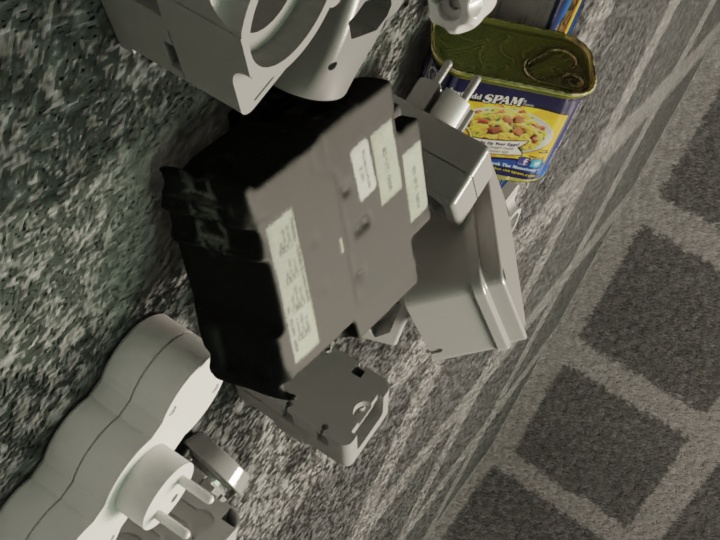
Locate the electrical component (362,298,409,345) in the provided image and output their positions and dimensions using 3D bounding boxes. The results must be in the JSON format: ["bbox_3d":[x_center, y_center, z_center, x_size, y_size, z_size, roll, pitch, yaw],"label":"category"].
[{"bbox_3d":[0.000,0.000,0.689,0.076,0.066,0.047,-85,-168,-52],"label":"electrical component"}]

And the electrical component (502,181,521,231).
[{"bbox_3d":[0.106,-0.045,0.958,0.050,0.056,0.089,-51,164,-28],"label":"electrical component"}]

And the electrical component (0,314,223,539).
[{"bbox_3d":[-0.103,0.096,0.503,0.138,0.074,0.052,-56,166,-11],"label":"electrical component"}]

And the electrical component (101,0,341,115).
[{"bbox_3d":[-0.017,-0.135,0.342,0.150,0.062,0.089,-54,165,-17],"label":"electrical component"}]

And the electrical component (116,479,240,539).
[{"bbox_3d":[-0.124,0.160,0.558,0.113,0.078,0.057,-43,157,-46],"label":"electrical component"}]

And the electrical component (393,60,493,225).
[{"bbox_3d":[0.038,-0.081,0.598,0.075,0.083,0.047,-58,166,-4],"label":"electrical component"}]

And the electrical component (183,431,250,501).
[{"bbox_3d":[-0.100,0.131,0.649,0.055,0.048,0.066,-47,164,-14],"label":"electrical component"}]

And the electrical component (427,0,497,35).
[{"bbox_3d":[0.064,-0.161,0.620,0.061,0.035,0.035,-47,162,-46],"label":"electrical component"}]

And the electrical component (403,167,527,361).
[{"bbox_3d":[0.060,-0.012,0.648,0.078,0.057,0.113,61,21,-49],"label":"electrical component"}]

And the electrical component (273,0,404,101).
[{"bbox_3d":[-0.005,-0.119,0.452,0.079,0.043,0.077,-37,155,-56],"label":"electrical component"}]

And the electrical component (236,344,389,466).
[{"bbox_3d":[-0.031,0.076,0.677,0.050,0.089,0.055,-53,165,-21],"label":"electrical component"}]
